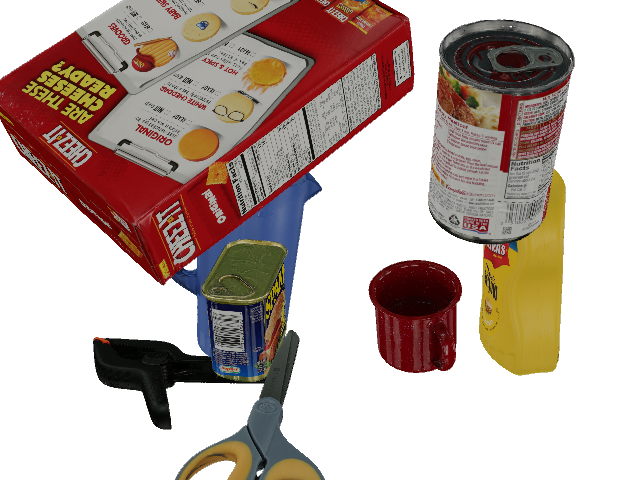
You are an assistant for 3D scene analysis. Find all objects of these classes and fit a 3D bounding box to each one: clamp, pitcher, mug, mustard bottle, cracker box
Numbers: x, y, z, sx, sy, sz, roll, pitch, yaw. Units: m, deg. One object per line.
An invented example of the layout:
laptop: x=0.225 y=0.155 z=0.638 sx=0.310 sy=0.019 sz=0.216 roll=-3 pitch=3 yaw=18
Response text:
clamp: x=-0.168 y=0.137 z=1.087 sx=0.210 sy=0.036 sz=0.164 roll=9 pitch=17 yaw=32
pitcher: x=-0.100 y=0.022 z=1.280 sx=0.149 sy=0.243 sz=0.144 roll=20 pitch=26 yaw=31
mug: x=0.103 y=0.086 z=1.077 sx=0.093 sy=0.081 sz=0.117 roll=-21 pitch=39 yaw=-19
mustard bottle: x=0.156 y=0.001 z=0.825 sx=0.058 sy=0.192 sz=0.096 roll=-5 pitch=26 yaw=-5
cracker box: x=-0.072 y=-0.094 z=0.673 sx=0.213 sy=0.072 sz=0.164 roll=-39 pitch=56 yaw=-19

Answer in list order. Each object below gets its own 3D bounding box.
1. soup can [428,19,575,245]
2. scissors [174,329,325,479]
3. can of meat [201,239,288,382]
soup can: x=0.094 y=-0.056 z=0.571 sx=0.068 sy=0.102 sz=0.068 roll=0 pitch=41 yaw=0
scissors: x=-0.018 y=0.115 z=0.644 sx=0.096 sy=0.016 sz=0.201 roll=15 pitch=30 yaw=20
can of meat: x=-0.062 y=0.060 z=0.917 sx=0.057 sy=0.084 sz=0.102 roll=4 pitch=28 yaw=10
